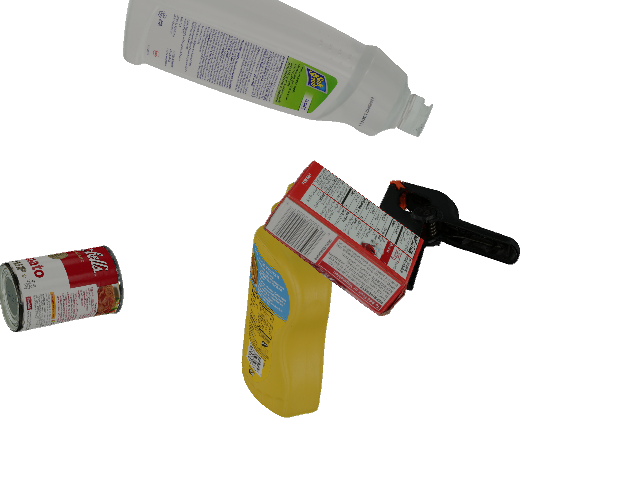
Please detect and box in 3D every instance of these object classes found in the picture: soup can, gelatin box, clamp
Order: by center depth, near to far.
[{"bbox_3d":[0.016,-0.002,0.640,0.089,0.030,0.073,37,24,-3],"label":"gelatin box"},{"bbox_3d":[-0.249,0.046,1.021,0.102,0.068,0.069,-10,5,-31],"label":"soup can"},{"bbox_3d":[0.115,-0.012,1.030,0.120,0.039,0.171,-4,33,-9],"label":"clamp"}]

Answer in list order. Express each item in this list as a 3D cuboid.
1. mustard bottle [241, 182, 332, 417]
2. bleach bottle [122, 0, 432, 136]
[{"bbox_3d":[-0.026,0.042,0.873,0.058,0.192,0.096,-7,30,-23],"label":"mustard bottle"},{"bbox_3d":[-0.032,-0.143,0.866,0.251,0.068,0.103,24,-32,-1],"label":"bleach bottle"}]
